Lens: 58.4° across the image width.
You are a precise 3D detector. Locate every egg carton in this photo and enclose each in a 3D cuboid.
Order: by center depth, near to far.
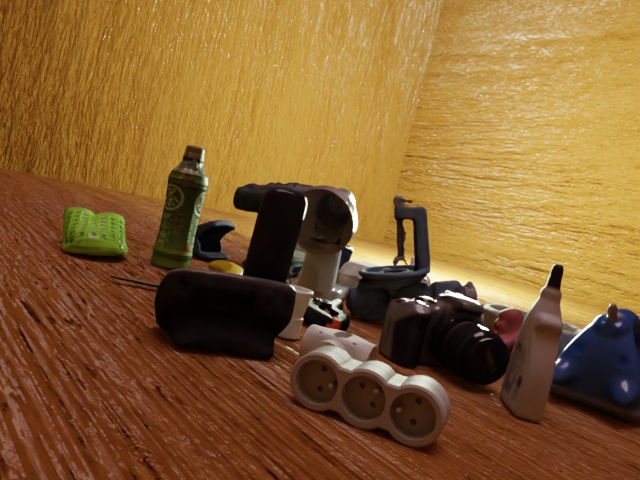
[{"bbox_3d":[0.116,0.091,1.244,0.150,0.069,0.107,15,4,23],"label":"egg carton"}]

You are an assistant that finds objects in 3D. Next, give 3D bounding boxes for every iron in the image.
[{"bbox_3d":[0.409,0.156,0.790,0.118,0.141,0.259,16,5,37],"label":"iron"}]

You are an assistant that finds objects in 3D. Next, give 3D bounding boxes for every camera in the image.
[{"bbox_3d":[0.169,0.123,0.739,0.143,0.101,0.136,12,4,-19],"label":"camera"}]

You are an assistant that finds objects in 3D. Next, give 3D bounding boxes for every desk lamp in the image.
[{"bbox_3d":[0.010,0.004,1.070,0.117,0.213,0.203,14,4,11],"label":"desk lamp"}]

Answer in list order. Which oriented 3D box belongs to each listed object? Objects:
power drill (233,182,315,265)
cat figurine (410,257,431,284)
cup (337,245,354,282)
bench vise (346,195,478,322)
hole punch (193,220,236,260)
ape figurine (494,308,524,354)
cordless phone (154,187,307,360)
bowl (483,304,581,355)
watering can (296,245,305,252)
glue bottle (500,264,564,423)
[{"bbox_3d":[-0.085,-0.029,1.256,0.229,0.208,0.075,13,4,-2],"label":"power drill"},{"bbox_3d":[0.175,0.092,1.087,0.067,0.118,0.128,14,4,11],"label":"cat figurine"},{"bbox_3d":[0.016,0.050,1.307,0.092,0.095,0.117,11,4,-28],"label":"cup"},{"bbox_3d":[0.163,0.044,0.974,0.208,0.220,0.121,12,4,-18],"label":"bench vise"},{"bbox_3d":[-0.251,-0.008,1.242,0.100,0.091,0.109,15,4,22],"label":"hole punch"},{"bbox_3d":[0.279,0.146,0.860,0.076,0.092,0.078,15,4,24],"label":"ape figurine"},{"bbox_3d":[-0.092,0.025,0.624,0.148,0.185,0.094,11,4,-27],"label":"cordless phone"},{"bbox_3d":[0.348,0.164,0.956,0.167,0.075,0.167,13,4,-1],"label":"bowl"},{"bbox_3d":[-0.044,-0.021,1.383,0.100,0.194,0.173,15,4,26],"label":"watering can"},{"bbox_3d":[0.248,0.111,0.648,0.037,0.173,0.078,14,4,3],"label":"glue bottle"}]
